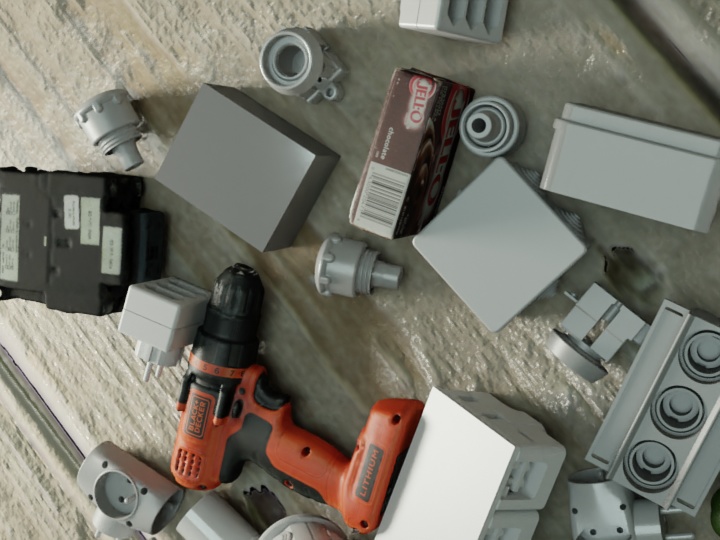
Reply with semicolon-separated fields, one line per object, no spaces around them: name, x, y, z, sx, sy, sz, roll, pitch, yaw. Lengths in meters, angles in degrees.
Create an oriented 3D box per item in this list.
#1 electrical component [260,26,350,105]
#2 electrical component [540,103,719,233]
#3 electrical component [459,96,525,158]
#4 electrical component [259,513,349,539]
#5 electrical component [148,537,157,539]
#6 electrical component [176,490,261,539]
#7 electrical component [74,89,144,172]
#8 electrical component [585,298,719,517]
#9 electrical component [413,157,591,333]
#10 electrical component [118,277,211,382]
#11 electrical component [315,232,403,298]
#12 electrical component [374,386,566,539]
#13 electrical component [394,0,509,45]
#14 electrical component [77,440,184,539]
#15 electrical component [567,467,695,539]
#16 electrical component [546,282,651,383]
electrical component;-0.043;-0.152;0.789;0.048;0.055;0.066;-41;81;19
electrical component;0.183;-0.069;0.703;0.113;0.078;0.057;17;103;17
electrical component;0.089;-0.099;0.742;0.043;0.062;0.043;2;96;19
electrical component;-0.041;0.230;0.814;0.080;0.051;0.080;-2;98;-12
electrical component;-0.198;0.269;0.865;0.100;0.099;0.048;-32;97;20
electrical component;-0.102;0.218;0.853;0.081;0.043;0.043;42;107;12
electrical component;-0.194;-0.109;0.855;0.048;0.048;0.062;-28;92;20
electrical component;0.214;0.089;0.715;0.079;0.063;0.121;27;104;16
electrical component;0.101;-0.019;0.753;0.100;0.048;0.099;-45;80;18
electrical component;-0.154;0.051;0.844;0.047;0.066;0.076;21;102;17
electrical component;0.000;0.000;0.795;0.062;0.048;0.048;12;99;11
electrical component;0.075;0.170;0.761;0.089;0.062;0.150;34;108;48
electrical component;0.054;-0.188;0.750;0.077;0.066;0.047;19;103;47
electrical component;-0.196;0.193;0.885;0.077;0.044;0.079;30;105;15
electrical component;0.189;0.177;0.743;0.079;0.043;0.077;-10;92;21
electrical component;0.162;0.043;0.740;0.066;0.048;0.055;40;99;12
